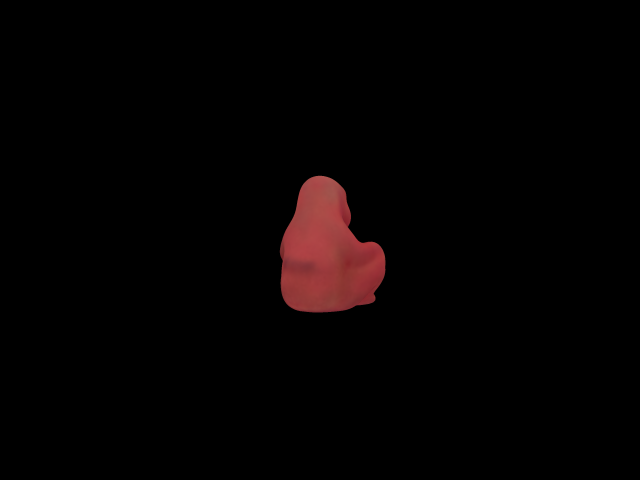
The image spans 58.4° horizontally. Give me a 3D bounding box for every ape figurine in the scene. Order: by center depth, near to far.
[{"bbox_3d":[0.004,0.001,0.400,0.077,0.092,0.076,4,6,40],"label":"ape figurine"}]
